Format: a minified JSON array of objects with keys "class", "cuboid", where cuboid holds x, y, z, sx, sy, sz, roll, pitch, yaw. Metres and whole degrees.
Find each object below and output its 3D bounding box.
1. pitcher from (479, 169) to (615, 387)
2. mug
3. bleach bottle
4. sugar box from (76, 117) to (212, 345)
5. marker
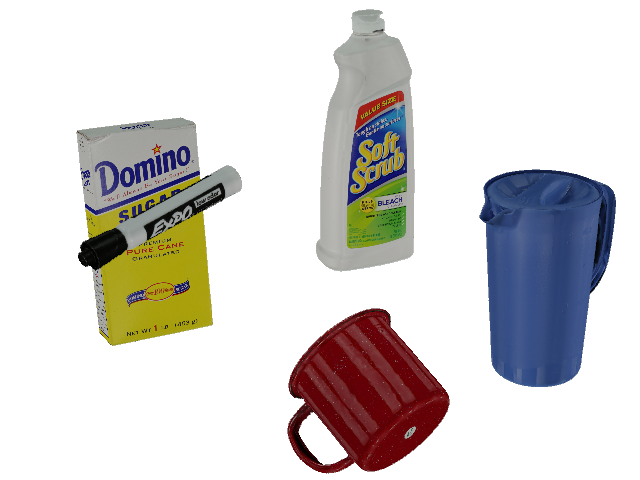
[{"class":"pitcher","cuboid":[0.268,0.043,1.264,0.149,0.243,0.144,4,24,15]},{"class":"mug","cuboid":[0.028,0.117,0.762,0.117,0.082,0.093,-42,-27,0]},{"class":"bleach bottle","cuboid":[0.042,-0.100,1.058,0.102,0.251,0.068,-10,24,-17]},{"class":"sugar box","cuboid":[-0.144,-0.008,0.887,0.093,0.176,0.048,-11,19,-24]},{"class":"marker","cuboid":[-0.099,-0.015,0.664,0.120,0.020,0.020,-32,19,-35]}]
